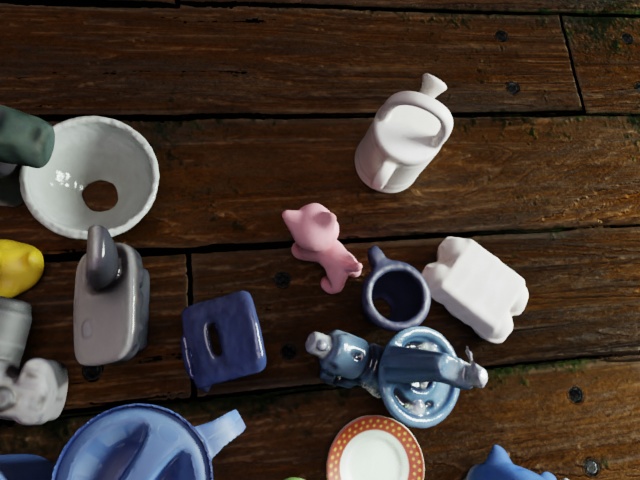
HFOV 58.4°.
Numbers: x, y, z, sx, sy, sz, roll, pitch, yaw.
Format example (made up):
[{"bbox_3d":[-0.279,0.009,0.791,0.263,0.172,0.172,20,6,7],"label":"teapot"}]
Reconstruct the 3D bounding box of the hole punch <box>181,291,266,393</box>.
[{"bbox_3d":[-0.122,0.127,0.715,0.101,0.091,0.108,-12,77,-14],"label":"hole punch"}]

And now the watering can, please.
[{"bbox_3d":[0.118,-0.151,0.788,0.101,0.194,0.173,9,73,-8],"label":"watering can"}]

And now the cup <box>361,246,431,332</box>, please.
[{"bbox_3d":[0.085,0.071,0.770,0.092,0.095,0.118,-23,79,-16],"label":"cup"}]

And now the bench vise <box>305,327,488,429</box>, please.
[{"bbox_3d":[0.090,0.162,0.678,0.207,0.219,0.121,1,74,-10],"label":"bench vise"}]

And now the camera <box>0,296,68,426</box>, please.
[{"bbox_3d":[-0.368,0.136,0.660,0.143,0.100,0.137,10,72,-8],"label":"camera"}]

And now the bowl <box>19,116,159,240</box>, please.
[{"bbox_3d":[-0.293,-0.072,0.749,0.167,0.074,0.167,3,73,-10],"label":"bowl"}]

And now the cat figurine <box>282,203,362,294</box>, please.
[{"bbox_3d":[0.007,0.003,0.762,0.128,0.117,0.067,45,71,4],"label":"cat figurine"}]

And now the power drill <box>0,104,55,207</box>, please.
[{"bbox_3d":[-0.421,-0.112,0.665,0.230,0.208,0.075,8,73,-8],"label":"power drill"}]

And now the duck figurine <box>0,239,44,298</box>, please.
[{"bbox_3d":[-0.396,0.029,0.693,0.105,0.086,0.077,-9,76,-13],"label":"duck figurine"}]

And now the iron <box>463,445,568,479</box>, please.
[{"bbox_3d":[0.221,0.388,0.679,0.118,0.141,0.258,27,71,-2],"label":"iron"}]

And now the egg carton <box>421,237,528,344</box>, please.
[{"bbox_3d":[0.217,0.068,0.809,0.150,0.069,0.107,37,71,1],"label":"egg carton"}]

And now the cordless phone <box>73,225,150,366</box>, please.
[{"bbox_3d":[-0.251,0.066,0.658,0.094,0.185,0.147,-5,75,-12],"label":"cordless phone"}]
